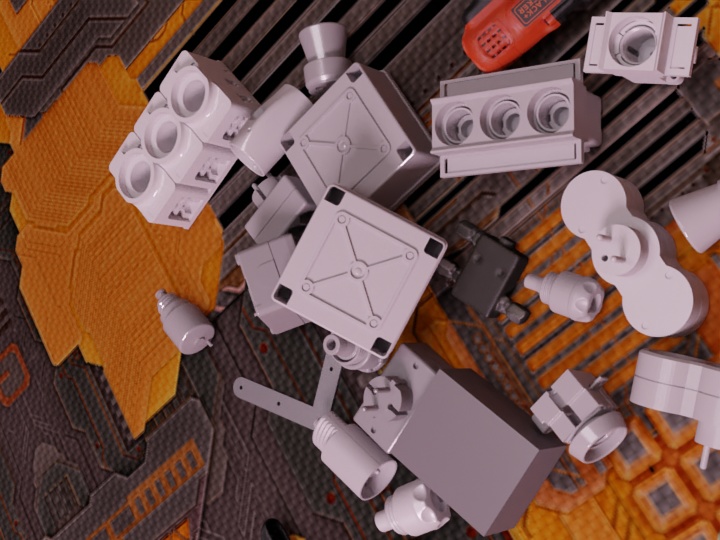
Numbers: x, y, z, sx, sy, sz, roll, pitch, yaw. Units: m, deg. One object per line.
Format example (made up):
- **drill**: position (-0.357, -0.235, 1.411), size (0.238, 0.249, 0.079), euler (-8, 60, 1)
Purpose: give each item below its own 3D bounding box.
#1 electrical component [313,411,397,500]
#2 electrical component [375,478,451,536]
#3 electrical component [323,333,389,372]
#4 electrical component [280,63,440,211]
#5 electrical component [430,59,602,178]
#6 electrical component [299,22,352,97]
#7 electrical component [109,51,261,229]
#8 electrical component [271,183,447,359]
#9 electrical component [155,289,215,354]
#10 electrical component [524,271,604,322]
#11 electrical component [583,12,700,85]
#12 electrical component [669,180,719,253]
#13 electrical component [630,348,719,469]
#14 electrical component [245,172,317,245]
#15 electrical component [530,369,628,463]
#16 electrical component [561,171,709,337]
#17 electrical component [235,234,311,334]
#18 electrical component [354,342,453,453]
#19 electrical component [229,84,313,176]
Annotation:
- **electrical component**: position (-0.011, 0.156, 0.932), size (0.081, 0.043, 0.043), euler (40, 108, 31)
- **electrical component**: position (0.041, 0.200, 0.893), size (0.062, 0.043, 0.043), euler (-29, 70, 31)
- **electrical component**: position (-0.007, 0.064, 0.925), size (0.048, 0.062, 0.048), euler (-3, 84, 35)
- **electrical component**: position (0.001, -0.104, 0.937), size (0.109, 0.056, 0.108), euler (-42, 64, 25)
- **electrical component**: position (0.124, -0.115, 0.848), size (0.121, 0.063, 0.078), euler (-3, 84, 35)
- **electrical component**: position (-0.030, -0.190, 0.973), size (0.045, 0.045, 0.055), euler (-15, 78, 33)
- **electrical component**: position (-0.174, -0.127, 1.059), size (0.089, 0.062, 0.150), euler (49, 113, 28)
- **electrical component**: position (0.000, 0.000, 0.873), size (0.109, 0.056, 0.108), euler (28, 94, 2)
- **electrical component**: position (-0.177, 0.048, 1.059), size (0.078, 0.040, 0.040), euler (46, 112, 29)
- **electrical component**: position (0.156, 0.017, 0.832), size (0.061, 0.035, 0.035), euler (20, 98, 37)
- **electrical component**: position (0.211, -0.161, 0.790), size (0.081, 0.064, 0.042), euler (11, 92, 35)
- **electrical component**: position (0.259, -0.047, 0.762), size (0.065, 0.044, 0.044), euler (-32, 69, 24)
- **electrical component**: position (0.254, 0.105, 0.745), size (0.138, 0.052, 0.073), euler (12, 93, 35)
- **electrical component**: position (-0.074, -0.061, 0.992), size (0.065, 0.047, 0.076), euler (-50, 61, 21)
- **electrical component**: position (0.168, 0.111, 0.810), size (0.066, 0.048, 0.055), euler (-51, 53, 21)
- **electrical component**: position (0.193, -0.013, 0.784), size (0.052, 0.074, 0.138), euler (-40, 65, 26)
- **electrical component**: position (-0.065, 0.014, 0.961), size (0.061, 0.096, 0.061), euler (-21, 73, 1)
- **electrical component**: position (0.029, 0.106, 0.889), size (0.047, 0.076, 0.083), euler (42, 109, 30)
- **electrical component**: position (-0.085, -0.130, 1.001), size (0.077, 0.043, 0.079), euler (-49, 20, -10)
